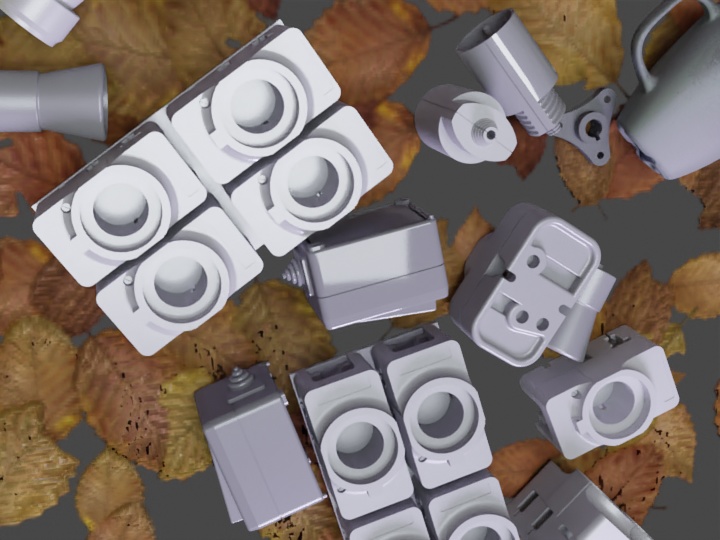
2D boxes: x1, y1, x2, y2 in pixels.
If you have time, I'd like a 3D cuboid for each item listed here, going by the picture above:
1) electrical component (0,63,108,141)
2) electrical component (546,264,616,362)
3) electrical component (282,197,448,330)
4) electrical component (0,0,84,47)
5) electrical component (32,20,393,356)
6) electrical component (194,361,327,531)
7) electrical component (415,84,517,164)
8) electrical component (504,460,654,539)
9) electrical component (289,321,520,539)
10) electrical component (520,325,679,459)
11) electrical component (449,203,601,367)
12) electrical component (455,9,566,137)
[{"bbox_3d":[-0.178,-0.096,0.611,0.065,0.044,0.044,-1,105,-9],"label":"electrical component"},{"bbox_3d":[0.145,0.024,0.727,0.044,0.044,0.065,25,92,-19],"label":"electrical component"},{"bbox_3d":[0.000,0.000,0.671,0.096,0.061,0.061,-15,108,-10],"label":"electrical component"},{"bbox_3d":[-0.170,-0.158,0.594,0.045,0.045,0.055,38,93,-20],"label":"electrical component"},{"bbox_3d":[-0.086,-0.048,0.637,0.186,0.060,0.105,-38,110,-2],"label":"electrical component"},{"bbox_3d":[-0.070,0.107,0.682,0.061,0.061,0.096,-23,109,-7],"label":"electrical component"},{"bbox_3d":[0.065,-0.088,0.654,0.043,0.081,0.043,-4,106,-13],"label":"electrical component"},{"bbox_3d":[0.183,0.210,0.761,0.061,0.089,0.150,-47,111,2],"label":"electrical component"},{"bbox_3d":[0.035,0.143,0.710,0.105,0.060,0.186,-19,103,-9],"label":"electrical component"},{"bbox_3d":[0.166,0.085,0.740,0.089,0.055,0.050,-25,110,-7],"label":"electrical component"},{"bbox_3d":[0.104,0.007,0.701,0.054,0.059,0.095,30,96,-20],"label":"electrical component"},{"bbox_3d":[0.101,-0.118,0.675,0.043,0.043,0.081,-40,110,-1],"label":"electrical component"}]
